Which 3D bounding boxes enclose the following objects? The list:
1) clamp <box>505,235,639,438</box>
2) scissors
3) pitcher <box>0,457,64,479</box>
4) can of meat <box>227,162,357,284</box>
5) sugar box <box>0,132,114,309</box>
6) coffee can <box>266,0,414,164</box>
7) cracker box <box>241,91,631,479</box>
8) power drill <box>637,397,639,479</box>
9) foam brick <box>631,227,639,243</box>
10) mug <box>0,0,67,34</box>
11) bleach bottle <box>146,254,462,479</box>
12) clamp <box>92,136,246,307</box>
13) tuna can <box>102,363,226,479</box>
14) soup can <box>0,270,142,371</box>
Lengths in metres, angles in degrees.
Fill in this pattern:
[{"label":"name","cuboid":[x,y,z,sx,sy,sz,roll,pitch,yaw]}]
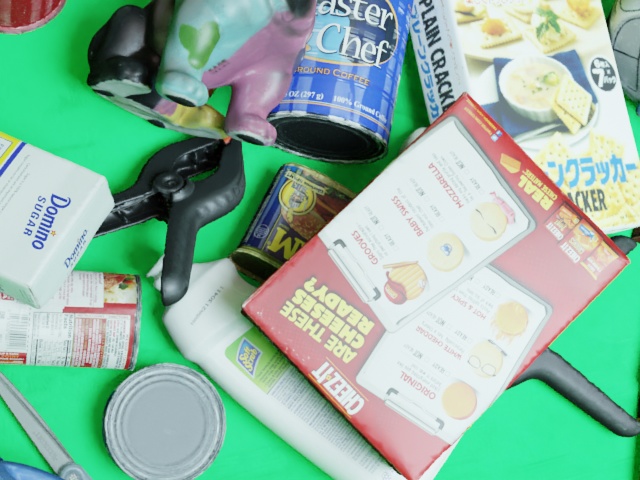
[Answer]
[{"label":"clamp","cuboid":[0.168,0.084,0.851,0.209,0.036,0.164,-5,82,-15]},{"label":"scissors","cuboid":[-0.178,0.186,0.741,0.201,0.016,0.096,39,72,-7]},{"label":"pitcher","cuboid":[-0.198,0.267,0.647,0.145,0.149,0.243,29,81,-4]},{"label":"can of meat","cuboid":[-0.005,0.001,0.805,0.102,0.058,0.084,30,71,-10]},{"label":"sugar box","cuboid":[-0.237,-0.031,0.710,0.176,0.048,0.093,25,65,10]},{"label":"coffee can","cuboid":[0.013,-0.140,0.811,0.102,0.103,0.140,14,77,-14]},{"label":"cracker box","cuboid":[0.076,0.031,0.734,0.213,0.072,0.164,-44,89,-8]},{"label":"power drill","cuboid":[0.355,0.141,0.888,0.187,0.057,0.184,12,81,-11]},{"label":"foam brick","cuboid":[0.309,-0.019,0.891,0.053,0.078,0.051,26,73,-13]},{"label":"mug","cuboid":[-0.226,-0.217,0.764,0.093,0.082,0.117,-14,85,-18]},{"label":"bleach bottle","cuboid":[-0.016,0.089,0.783,0.251,0.068,0.102,40,71,-4]},{"label":"clamp","cuboid":[-0.100,-0.021,0.759,0.120,0.039,0.171,34,55,23]},{"label":"tuna can","cuboid":[-0.112,0.132,0.761,0.086,0.034,0.086,3,80,-16]},{"label":"soup can","cuboid":[-0.178,0.054,0.737,0.102,0.069,0.068,4,79,-15]}]
